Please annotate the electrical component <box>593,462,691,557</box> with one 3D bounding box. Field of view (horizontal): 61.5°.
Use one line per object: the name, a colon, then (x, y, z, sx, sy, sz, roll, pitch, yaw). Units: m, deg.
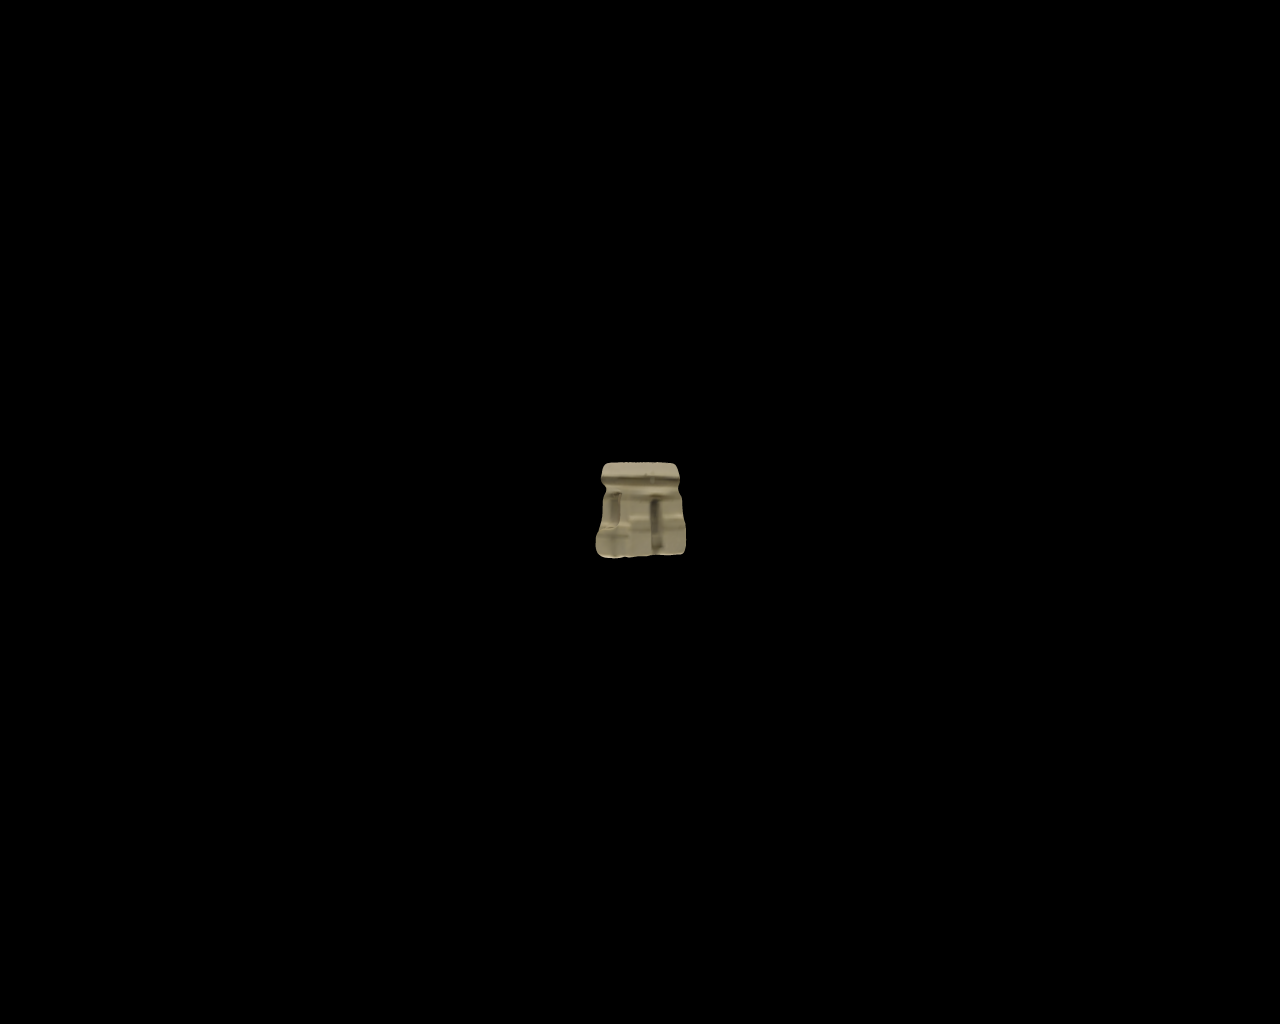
electrical component: (0.001, -0.003, 0.650, 0.066, 0.055, 0.048, -1, 2, -34)
